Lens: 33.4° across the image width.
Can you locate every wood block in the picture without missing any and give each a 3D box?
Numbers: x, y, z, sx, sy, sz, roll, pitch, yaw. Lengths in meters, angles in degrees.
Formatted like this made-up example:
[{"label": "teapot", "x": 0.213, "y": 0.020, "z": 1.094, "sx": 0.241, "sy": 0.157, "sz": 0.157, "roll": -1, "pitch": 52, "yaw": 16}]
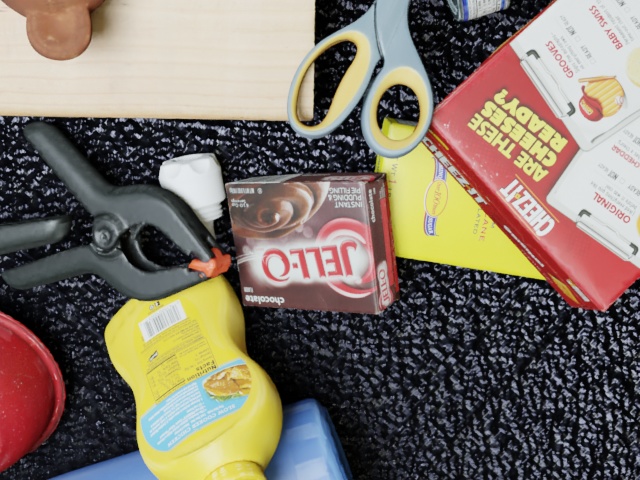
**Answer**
[{"label": "wood block", "x": -0.107, "y": -0.127, "z": 0.691, "sx": 0.206, "sy": 0.091, "sz": 0.090, "roll": 1, "pitch": 103, "yaw": -2}]

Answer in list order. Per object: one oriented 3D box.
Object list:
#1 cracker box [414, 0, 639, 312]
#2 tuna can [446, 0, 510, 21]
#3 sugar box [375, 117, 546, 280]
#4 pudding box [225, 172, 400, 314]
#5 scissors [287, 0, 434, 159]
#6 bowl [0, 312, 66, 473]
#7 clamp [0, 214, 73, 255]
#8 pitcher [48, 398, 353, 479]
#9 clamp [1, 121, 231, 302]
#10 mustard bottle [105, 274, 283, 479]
[{"label": "cracker box", "x": 0.193, "y": -0.085, "z": 0.687, "sx": 0.213, "sy": 0.072, "sz": 0.164, "roll": -42, "pitch": 90, "yaw": -5}, {"label": "tuna can", "x": 0.093, "y": -0.185, "z": 0.685, "sx": 0.034, "sy": 0.086, "sz": 0.086, "roll": -17, "pitch": 103, "yaw": 4}, {"label": "sugar box", "x": 0.124, "y": -0.025, "z": 0.744, "sx": 0.176, "sy": 0.048, "sz": 0.093, "roll": 9, "pitch": 103, "yaw": -2}, {"label": "pudding box", "x": -0.005, "y": 0.001, "z": 0.725, "sx": 0.114, "sy": 0.039, "sz": 0.090, "roll": 2, "pitch": 106, "yaw": 34}, {"label": "scissors", "x": 0.059, "y": -0.135, "z": 0.638, "sx": 0.096, "sy": 0.016, "sz": 0.202, "roll": 38, "pitch": 92, "yaw": 4}, {"label": "bowl", "x": -0.261, "y": 0.119, "z": 0.738, "sx": 0.162, "sy": 0.055, "sz": 0.162, "roll": -1, "pitch": 124, "yaw": -2}, {"label": "clamp", "x": -0.288, "y": -0.011, "z": 0.734, "sx": 0.210, "sy": 0.036, "sz": 0.164, "roll": -39, "pitch": 86, "yaw": 17}, {"label": "pitcher", "x": -0.093, "y": 0.208, "z": 0.762, "sx": 0.243, "sy": 0.149, "sz": 0.145, "roll": -20, "pitch": 88, "yaw": 0}, {"label": "clamp", "x": -0.146, "y": 0.003, "z": 0.728, "sx": 0.172, "sy": 0.039, "sz": 0.120, "roll": 26, "pitch": 112, "yaw": 18}, {"label": "mustard bottle", "x": -0.076, "y": 0.108, "z": 0.699, "sx": 0.096, "sy": 0.192, "sz": 0.058, "roll": -30, "pitch": 137, "yaw": 2}]
